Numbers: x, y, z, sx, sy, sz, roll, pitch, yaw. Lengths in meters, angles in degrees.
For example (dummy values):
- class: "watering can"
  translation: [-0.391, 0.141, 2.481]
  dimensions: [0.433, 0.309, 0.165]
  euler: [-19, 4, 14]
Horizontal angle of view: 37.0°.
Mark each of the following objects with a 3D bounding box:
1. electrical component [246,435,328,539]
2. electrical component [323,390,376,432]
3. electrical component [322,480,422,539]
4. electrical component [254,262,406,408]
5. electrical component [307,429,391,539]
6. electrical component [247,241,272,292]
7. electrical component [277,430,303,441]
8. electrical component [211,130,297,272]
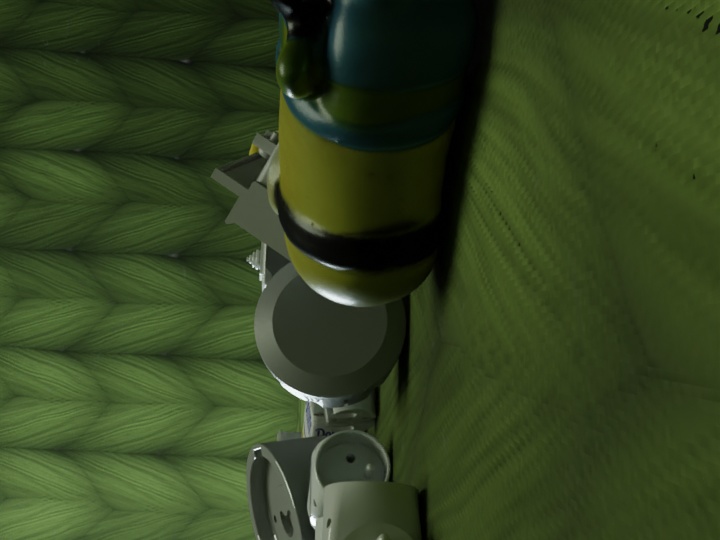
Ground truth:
- class: "electrical component"
  translation: [-0.031, 0.166, 0.739]
  dimensions: [0.108, 0.060, 0.108]
  euler: [170, 90, -66]
- class: "electrical component"
  translation: [-0.008, 0.080, 0.715]
  dimensions: [0.040, 0.040, 0.046]
  euler: [99, 166, -53]
- class: "electrical component"
  translation: [0.006, 0.129, 0.458]
  dimensions: [0.079, 0.043, 0.077]
  euler: [105, 168, -69]
- class: "electrical component"
  translation: [-0.016, 0.034, 0.585]
  dimensions: [0.051, 0.080, 0.080]
  euler: [89, -178, -72]
- class: "electrical component"
  translation: [-0.008, 0.144, 0.626]
  dimensions: [0.077, 0.043, 0.079]
  euler: [101, 170, -60]
- class: "electrical component"
  translation: [-0.048, -0.009, 0.911]
  dimensions: [0.061, 0.096, 0.061]
  euler: [109, 163, -75]
- class: "electrical component"
  translation: [-0.048, 0.193, 0.996]
  dimensions: [0.096, 0.062, 0.061]
  euler: [98, 174, -47]
- class: "electrical component"
  translation: [-0.018, -0.050, 0.573]
  dimensions: [0.063, 0.079, 0.121]
  euler: [-57, -4, 19]
